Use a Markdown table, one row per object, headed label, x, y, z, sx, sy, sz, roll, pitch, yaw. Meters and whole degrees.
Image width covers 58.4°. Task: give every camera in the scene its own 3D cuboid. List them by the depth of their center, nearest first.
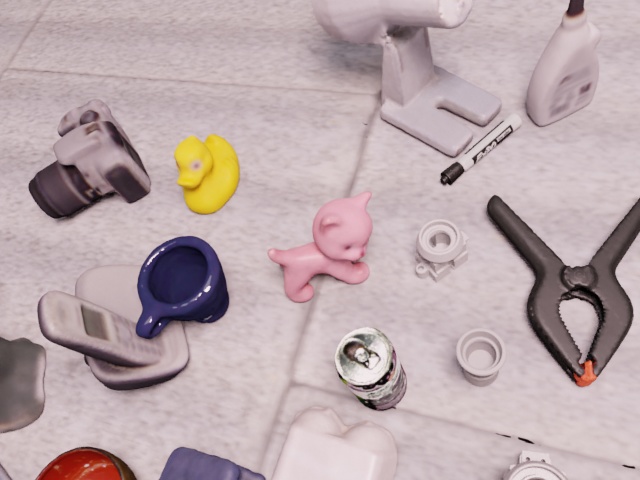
| label | x | y | z | sx | sy | sz | roll | pitch | yaw |
| --- | --- | --- | --- | --- | --- | --- | --- | --- | --- |
| camera | -0.319 | -0.103 | 0.758 | 0.137 | 0.101 | 0.143 | -32 | 59 | -3 |

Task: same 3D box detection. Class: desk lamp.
| label | x | y | z | sx | sy | sz | roll | pitch | yaw |
| --- | --- | --- | --- | --- | --- | --- | --- | --- | --- |
| desk lamp | 0.102 | -0.232 | 0.651 | 0.202 | 0.214 | 0.118 | 36 | 76 | 28 |

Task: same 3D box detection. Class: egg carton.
| label | x | y | z | sx | sy | sz | roll | pitch | yaw |
| --- | --- | --- | --- | --- | --- | --- | --- | --- | --- |
| egg carton | 0.006 | 0.231 | 0.512 | 0.107 | 0.069 | 0.150 | 11 | 66 | 20 |

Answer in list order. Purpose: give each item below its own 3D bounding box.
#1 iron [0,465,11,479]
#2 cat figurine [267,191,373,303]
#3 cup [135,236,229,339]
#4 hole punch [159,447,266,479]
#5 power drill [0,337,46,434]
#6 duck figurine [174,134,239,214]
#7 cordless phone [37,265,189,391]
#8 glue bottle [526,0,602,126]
| label | x | y | z | sx | sy | sz | roll | pitch | yaw |
| --- | --- | --- | --- | --- | --- | --- | --- | --- | --- |
| iron | -0.458 | 0.238 | 0.589 | 0.257 | 0.142 | 0.118 | 3 | 63 | 16 |
| cat figurine | 0.006 | 0.002 | 0.607 | 0.127 | 0.118 | 0.067 | -21 | 59 | 3 |
| cup | -0.144 | 0.066 | 0.625 | 0.091 | 0.095 | 0.118 | 23 | 70 | 24 |
| hole punch | -0.116 | 0.251 | 0.521 | 0.101 | 0.091 | 0.109 | 8 | 65 | 19 |
| power drill | -0.379 | 0.131 | 0.586 | 0.075 | 0.209 | 0.229 | -19 | 59 | 5 |
| duck figurine | -0.149 | -0.096 | 0.718 | 0.077 | 0.086 | 0.104 | 6 | 64 | 18 |
| cordless phone | -0.221 | 0.071 | 0.590 | 0.094 | 0.185 | 0.147 | -29 | 59 | -1 |
| glue bottle | 0.266 | -0.198 | 0.613 | 0.078 | 0.173 | 0.037 | -25 | 59 | 1 |
